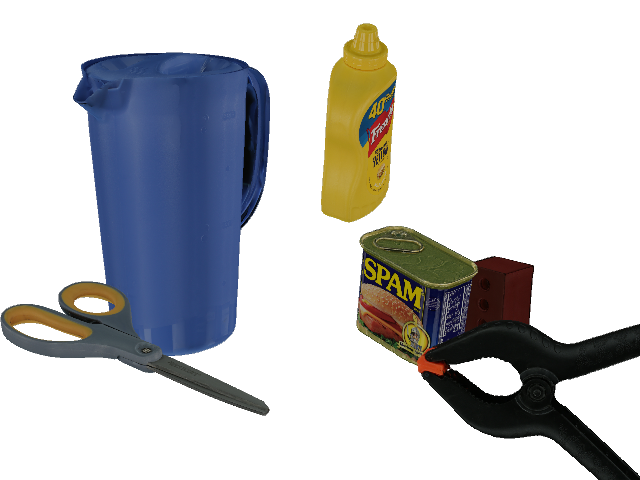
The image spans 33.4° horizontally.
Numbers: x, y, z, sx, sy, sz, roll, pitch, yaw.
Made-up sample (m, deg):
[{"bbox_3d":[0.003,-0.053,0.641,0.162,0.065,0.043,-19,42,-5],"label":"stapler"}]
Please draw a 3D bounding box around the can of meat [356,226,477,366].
[{"bbox_3d":[0.076,0.047,0.884,0.057,0.084,0.102,-18,34,-36],"label":"can of meat"}]

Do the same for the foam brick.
[{"bbox_3d":[0.183,0.061,1.103,0.051,0.078,0.053,-14,20,-43],"label":"foam brick"}]

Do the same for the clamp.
[{"bbox_3d":[0.150,0.107,0.704,0.172,0.120,0.039,2,-1,20],"label":"clamp"}]

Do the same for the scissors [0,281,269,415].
[{"bbox_3d":[-0.115,0.067,0.716,0.202,0.016,0.096,12,28,13],"label":"scissors"}]

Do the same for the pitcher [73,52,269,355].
[{"bbox_3d":[-0.118,-0.035,0.897,0.149,0.243,0.145,0,18,-2],"label":"pitcher"}]

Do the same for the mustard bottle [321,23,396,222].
[{"bbox_3d":[0.039,-0.118,1.022,0.058,0.192,0.096,21,42,22],"label":"mustard bottle"}]
